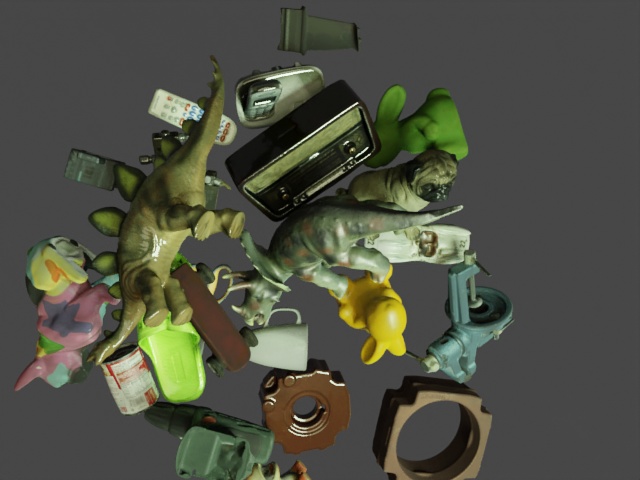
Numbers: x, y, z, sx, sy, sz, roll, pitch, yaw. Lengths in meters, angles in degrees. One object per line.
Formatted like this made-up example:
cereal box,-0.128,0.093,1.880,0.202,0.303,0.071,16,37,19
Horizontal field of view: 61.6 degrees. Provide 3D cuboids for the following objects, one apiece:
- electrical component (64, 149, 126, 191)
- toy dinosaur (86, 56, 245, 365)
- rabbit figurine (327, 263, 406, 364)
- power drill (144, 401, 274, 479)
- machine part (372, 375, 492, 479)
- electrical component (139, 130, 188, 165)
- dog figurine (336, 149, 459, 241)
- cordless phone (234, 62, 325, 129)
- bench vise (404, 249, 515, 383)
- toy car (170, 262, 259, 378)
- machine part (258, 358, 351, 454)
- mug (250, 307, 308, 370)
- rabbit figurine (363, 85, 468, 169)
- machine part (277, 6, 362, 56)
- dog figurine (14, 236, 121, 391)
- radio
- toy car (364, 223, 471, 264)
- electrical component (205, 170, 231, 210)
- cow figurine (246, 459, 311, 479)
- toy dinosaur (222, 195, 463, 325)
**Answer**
electrical component,-0.339,-0.105,0.808,0.075,0.119,0.047,16,96,-17
toy dinosaur,-0.218,-0.043,0.770,0.199,0.105,0.471,26,84,22
rabbit figurine,0.092,0.129,0.919,0.122,0.173,0.162,-10,98,-15
power drill,-0.185,0.320,0.863,0.232,0.207,0.086,18,75,-7
machine part,0.212,0.369,1.033,0.201,0.087,0.200,10,97,-13
electrical component,-0.244,-0.145,0.859,0.094,0.021,0.063,-7,129,-9
dog figurine,0.116,-0.091,0.861,0.172,0.190,0.121,0,67,-3
cordless phone,-0.055,-0.229,0.817,0.147,0.184,0.088,-14,98,-10
bench vise,0.258,0.131,0.973,0.224,0.129,0.240,-21,121,-16
toy car,-0.177,0.126,0.856,0.089,0.053,0.202,-41,113,-24
machine part,-0.027,0.305,0.984,0.179,0.056,0.179,-3,102,-13
mug,-0.075,0.173,0.939,0.107,0.081,0.109,0,94,-5
rabbit figurine,0.146,-0.183,0.909,0.170,0.121,0.159,-15,99,5
machine part,0.001,-0.340,0.886,0.139,0.039,0.084,4,94,-12
dog figurine,-0.415,0.126,0.841,0.191,0.108,0.219,40,92,-17
radio,-0.022,-0.134,0.853,0.230,0.073,0.131,-33,144,5
toy car,0.177,0.004,0.975,0.202,0.056,0.073,3,100,-14
electrical component,-0.192,-0.071,0.879,0.078,0.045,0.102,14,108,-21
cow figurine,-0.065,0.478,0.995,0.127,0.085,0.194,-44,107,-9
toy dinosaur,0.002,0.000,0.824,0.192,0.405,0.131,19,50,-32
